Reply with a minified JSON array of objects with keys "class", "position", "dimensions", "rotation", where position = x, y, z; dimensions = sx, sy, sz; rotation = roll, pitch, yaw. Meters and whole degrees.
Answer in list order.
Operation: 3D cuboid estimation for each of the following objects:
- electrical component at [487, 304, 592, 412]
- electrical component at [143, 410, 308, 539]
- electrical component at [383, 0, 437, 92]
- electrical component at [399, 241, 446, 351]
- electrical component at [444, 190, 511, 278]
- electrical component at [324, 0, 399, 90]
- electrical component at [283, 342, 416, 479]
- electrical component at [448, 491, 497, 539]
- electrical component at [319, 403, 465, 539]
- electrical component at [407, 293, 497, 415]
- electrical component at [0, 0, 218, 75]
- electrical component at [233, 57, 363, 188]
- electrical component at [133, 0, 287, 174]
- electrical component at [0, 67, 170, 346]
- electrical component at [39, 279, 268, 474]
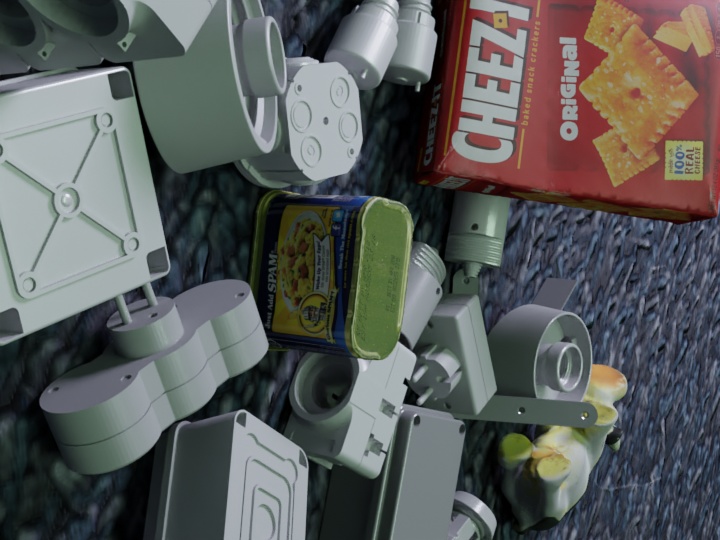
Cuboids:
[{"class":"electrical component","position":[0.146,0.078,0.889],"dimensions":[0.099,0.064,0.099],"rotation":[-6,98,-48]},{"class":"electrical component","position":[-0.075,0.144,0.595],"dimensions":[0.078,0.057,0.113],"rotation":[44,38,-46]},{"class":"electrical component","position":[0.034,-0.164,0.742],"dimensions":[0.040,0.040,0.078],"rotation":[20,78,-51]},{"class":"electrical component","position":[0.035,0.016,0.760],"dimensions":[0.081,0.043,0.043],"rotation":[-59,135,-30]},{"class":"electrical component","position":[0.091,-0.034,0.826],"dimensions":[0.043,0.043,0.081],"rotation":[18,80,-51]},{"class":"electrical component","position":[0.006,-0.155,0.708],"dimensions":[0.040,0.040,0.078],"rotation":[46,59,-44]},{"class":"electrical component","position":[-0.009,0.083,0.706],"dimensions":[0.056,0.050,0.089],"rotation":[40,63,-47]},{"class":"electrical component","position":[0.073,0.205,0.829],"dimensions":[0.055,0.048,0.066],"rotation":[-45,127,-30]},{"class":"electrical component","position":[0.024,0.150,0.750],"dimensions":[0.078,0.057,0.113],"rotation":[20,78,-51]},{"class":"electrical component","position":[0.058,0.070,0.787],"dimensions":[0.076,0.047,0.083],"rotation":[-41,124,-49]},{"class":"electrical component","position":[-0.137,-0.130,0.439],"dimensions":[0.089,0.150,0.061],"rotation":[50,55,-42]},{"class":"electrical component","position":[-0.039,-0.089,0.648],"dimensions":[0.080,0.051,0.080],"rotation":[-8,100,-51]},{"class":"electrical component","position":[-0.072,-0.107,0.559],"dimensions":[0.108,0.060,0.108],"rotation":[-7,90,-82]},{"class":"electrical component","position":[-0.154,-0.033,0.504],"dimensions":[0.109,0.056,0.108],"rotation":[-27,115,-47]},{"class":"electrical component","position":[-0.111,0.038,0.570],"dimensions":[0.138,0.052,0.073],"rotation":[-39,122,-42]}]
